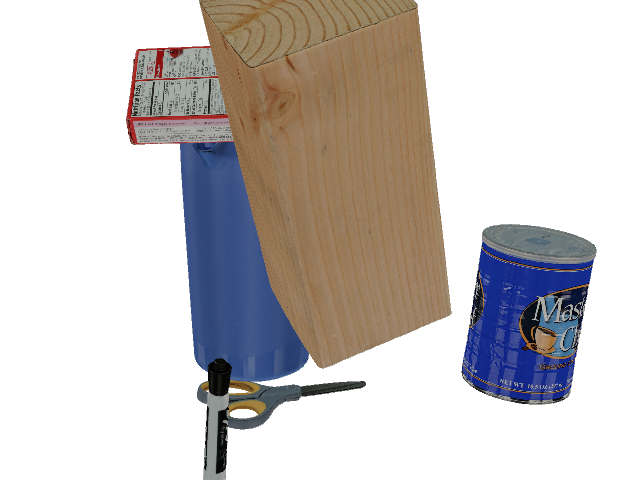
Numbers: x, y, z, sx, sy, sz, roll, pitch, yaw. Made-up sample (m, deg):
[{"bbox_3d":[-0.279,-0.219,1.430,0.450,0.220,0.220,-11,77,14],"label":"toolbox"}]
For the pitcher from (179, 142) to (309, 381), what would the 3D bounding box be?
[{"bbox_3d":[-0.057,-0.004,0.978,0.149,0.243,0.145,-5,16,-20],"label":"pitcher"}]

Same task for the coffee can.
[{"bbox_3d":[0.190,0.066,0.983,0.103,0.140,0.103,6,16,-2],"label":"coffee can"}]

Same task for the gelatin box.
[{"bbox_3d":[-0.091,-0.104,0.764,0.089,0.073,0.030,-2,-38,1],"label":"gelatin box"}]

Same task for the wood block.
[{"bbox_3d":[0.007,-0.041,0.597,0.090,0.206,0.090,-21,40,-11],"label":"wood block"}]

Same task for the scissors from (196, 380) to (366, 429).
[{"bbox_3d":[-0.036,0.180,1.189,0.201,0.016,0.096,4,24,-13],"label":"scissors"}]

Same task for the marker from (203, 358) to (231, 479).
[{"bbox_3d":[-0.083,0.146,0.856,0.020,0.121,0.020,4,28,-3],"label":"marker"}]
